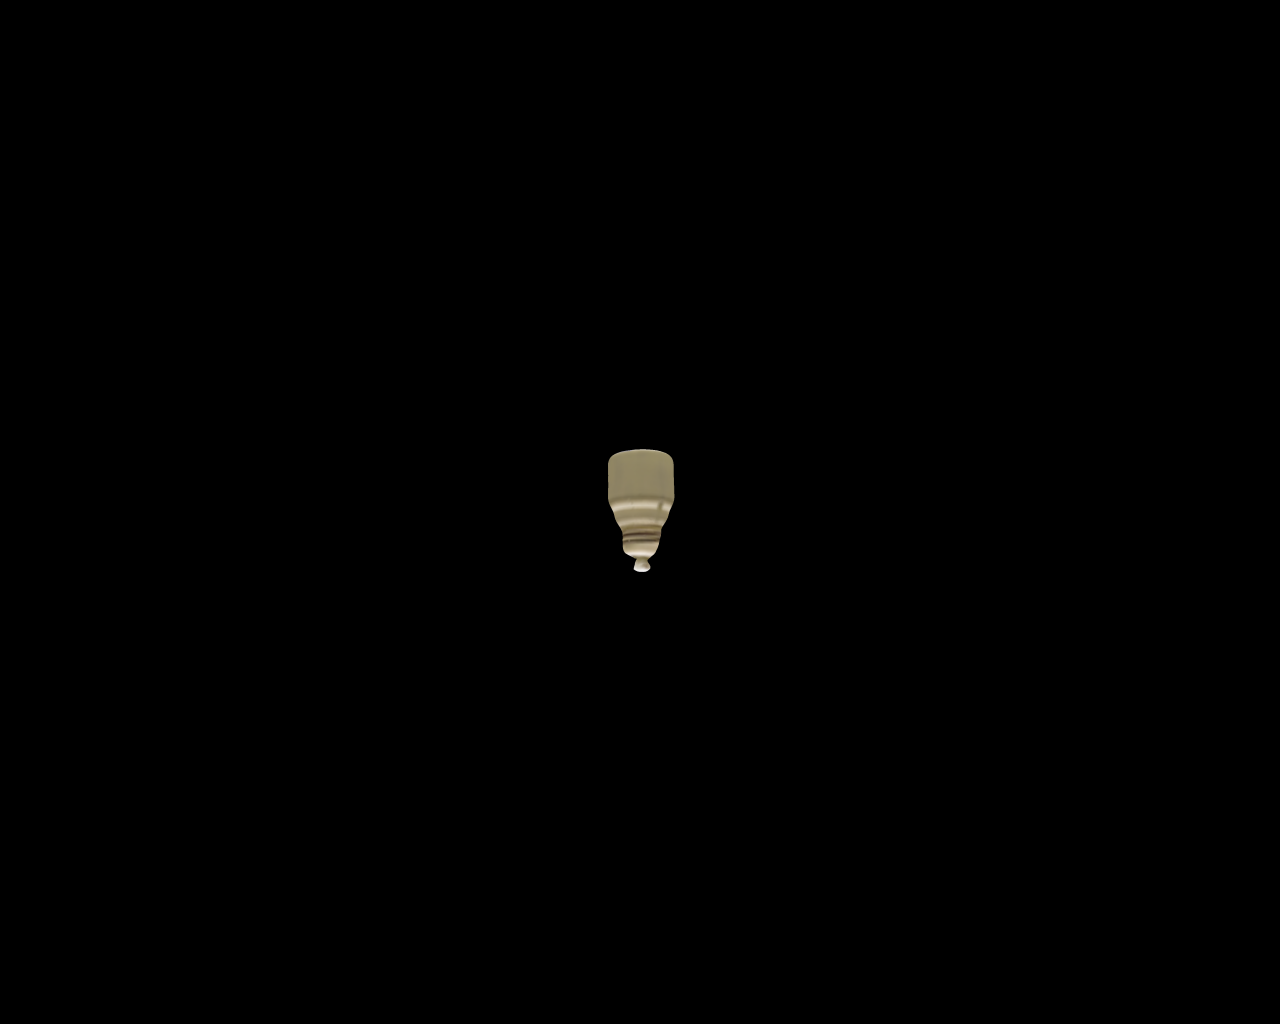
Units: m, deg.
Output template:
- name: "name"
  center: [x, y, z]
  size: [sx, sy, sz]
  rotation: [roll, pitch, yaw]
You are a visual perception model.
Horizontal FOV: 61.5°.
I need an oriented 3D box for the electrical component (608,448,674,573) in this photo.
- name: "electrical component"
  center: [0.001, -0.003, 0.650]
  size: [0.040, 0.078, 0.040]
  rotation: [0, -11, 0]
